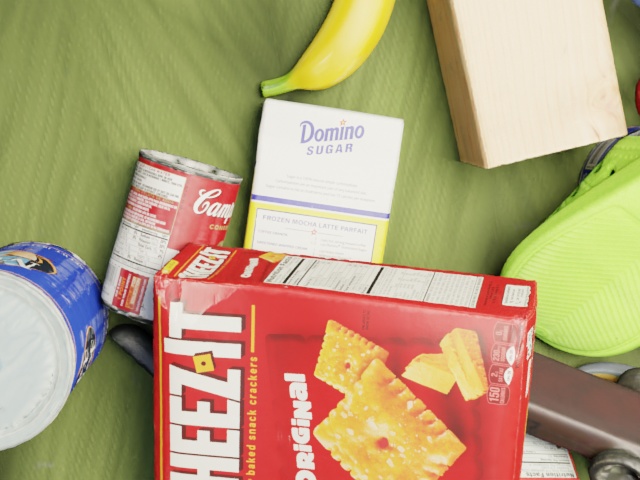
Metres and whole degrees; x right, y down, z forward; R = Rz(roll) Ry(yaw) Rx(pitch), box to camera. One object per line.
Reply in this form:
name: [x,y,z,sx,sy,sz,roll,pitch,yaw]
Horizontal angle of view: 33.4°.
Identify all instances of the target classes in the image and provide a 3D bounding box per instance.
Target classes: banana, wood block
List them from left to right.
banana: [0.020,-0.179,0.686,0.069,0.037,0.198,16,96,-5]
wood block: [0.117,-0.157,0.666,0.091,0.090,0.206,-14,97,-1]

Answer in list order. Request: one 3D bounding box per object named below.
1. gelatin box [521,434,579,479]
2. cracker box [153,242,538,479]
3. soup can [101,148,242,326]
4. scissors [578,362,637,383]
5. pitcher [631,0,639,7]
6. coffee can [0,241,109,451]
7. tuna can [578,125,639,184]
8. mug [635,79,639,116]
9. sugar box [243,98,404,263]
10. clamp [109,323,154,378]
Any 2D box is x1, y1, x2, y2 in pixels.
gelatin box: [0.123,0.139,0.700,0.073,0.089,0.030,1,122,-3]
cracker box: [0.012,0.098,0.622,0.214,0.072,0.164,6,107,12]
soup can: [-0.096,-0.001,0.685,0.068,0.068,0.102,16,96,-5]
scissors: [0.234,0.082,0.696,0.096,0.016,0.202,38,120,7]
pitcher: [0.230,-0.261,0.641,0.145,0.149,0.243,-24,94,35]
coffee can: [-0.189,0.059,0.651,0.103,0.140,0.103,0,96,-3]
tuna can: [0.219,-0.034,0.713,0.086,0.034,0.086,0,95,-2]
mug: [0.251,-0.086,0.658,0.117,0.093,0.081,-3,54,-6]
sugar box: [-0.004,0.001,0.702,0.093,0.048,0.176,9,93,-4]
clamp: [-0.053,0.137,0.718,0.210,0.036,0.164,0,96,-5]
